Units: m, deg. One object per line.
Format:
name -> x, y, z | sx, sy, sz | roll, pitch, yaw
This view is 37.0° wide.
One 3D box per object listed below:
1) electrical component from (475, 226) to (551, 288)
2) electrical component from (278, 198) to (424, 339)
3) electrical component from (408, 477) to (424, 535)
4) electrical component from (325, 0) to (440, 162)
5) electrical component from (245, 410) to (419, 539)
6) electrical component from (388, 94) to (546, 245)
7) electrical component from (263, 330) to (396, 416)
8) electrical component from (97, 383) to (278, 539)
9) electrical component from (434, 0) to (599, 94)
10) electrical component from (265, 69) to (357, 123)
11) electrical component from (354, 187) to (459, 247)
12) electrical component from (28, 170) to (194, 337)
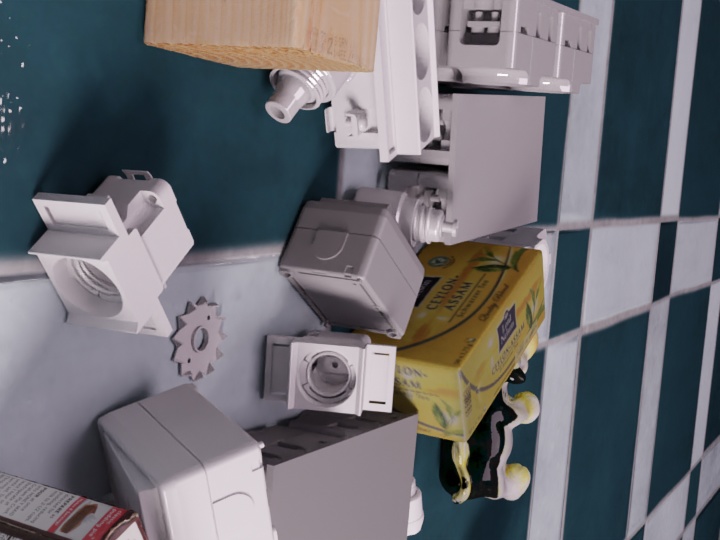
electrical component -> 0.135, -0.004, 0.966 | 0.089, 0.056, 0.050 | -34, 126, -55
electrical component -> 0.000, 0.000, 0.703 | 0.096, 0.062, 0.061 | 55, 49, -53
electrical component -> 0.031, 0.174, 0.837 | 0.035, 0.035, 0.061 | -32, 121, -56
electrical component -> 0.012, -0.139, 0.684 | 0.078, 0.063, 0.121 | -47, 137, -59
electrical component -> -0.034, 0.151, 0.678 | 0.186, 0.060, 0.105 | -4, 100, -62
electrical component -> 0.083, -0.085, 0.842 | 0.186, 0.060, 0.105 | -15, 110, -61
electrical component -> -0.018, 0.063, 0.680 | 0.064, 0.081, 0.042 | -44, 139, -82
electrical component -> -0.093, 0.103, 0.534 | 0.061, 0.096, 0.061 | -19, 117, -29
electrical component -> 0.099, -0.167, 0.802 | 0.186, 0.105, 0.060 | -11, 107, -61
electrical component -> -0.033, -0.114, 0.634 | 0.062, 0.048, 0.048 | -57, 144, -24
electrical component -> 0.028, -0.034, 0.739 | 0.040, 0.078, 0.040 | 8, 90, -77
electrical component -> -0.114, -0.010, 0.507 | 0.063, 0.042, 0.081 | -61, 146, -41
